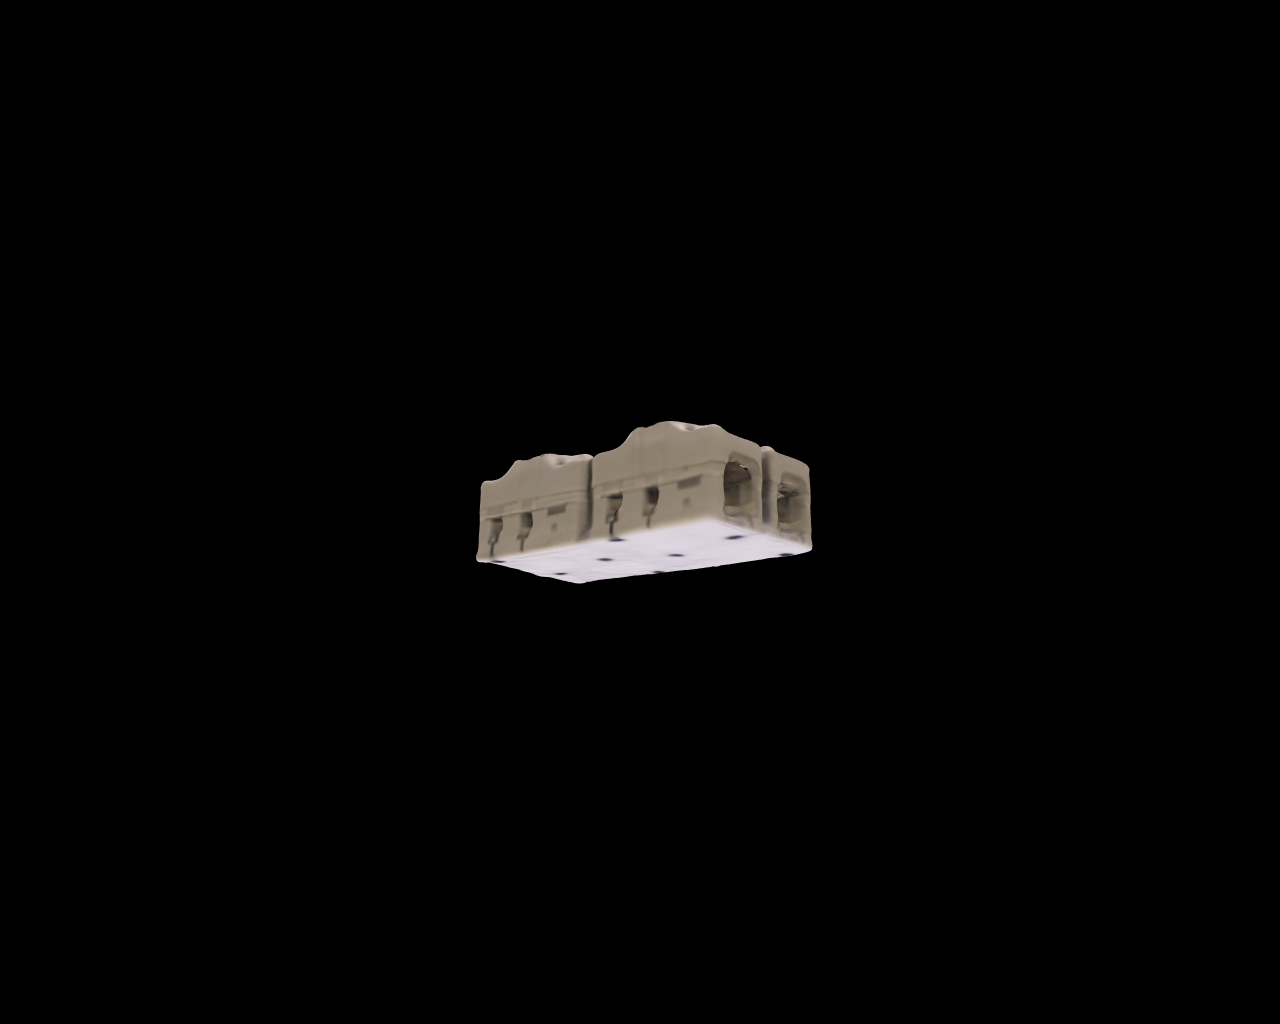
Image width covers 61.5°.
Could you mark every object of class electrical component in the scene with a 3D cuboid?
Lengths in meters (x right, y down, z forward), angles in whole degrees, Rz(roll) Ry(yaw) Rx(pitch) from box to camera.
[{"bbox_3d":[0.001,-0.003,0.650,0.186,0.060,0.105,-11,-17,37],"label":"electrical component"}]
